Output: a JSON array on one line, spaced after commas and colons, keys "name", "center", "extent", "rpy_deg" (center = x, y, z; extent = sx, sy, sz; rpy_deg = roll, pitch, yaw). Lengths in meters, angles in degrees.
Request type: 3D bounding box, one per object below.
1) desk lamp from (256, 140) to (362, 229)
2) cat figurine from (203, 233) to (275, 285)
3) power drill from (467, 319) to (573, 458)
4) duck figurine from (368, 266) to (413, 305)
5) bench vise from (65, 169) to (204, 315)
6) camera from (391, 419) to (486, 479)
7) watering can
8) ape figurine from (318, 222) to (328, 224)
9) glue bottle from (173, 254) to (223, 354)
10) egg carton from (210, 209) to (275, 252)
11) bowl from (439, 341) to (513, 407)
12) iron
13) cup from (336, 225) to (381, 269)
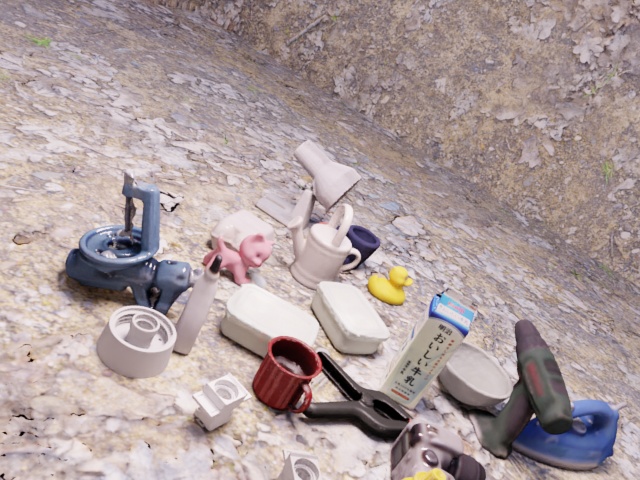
[{"name": "desk lamp", "center": [-0.025, -0.129, 1.447], "extent": [0.203, 0.213, 0.118], "rpy_deg": [32, 24, 8]}, {"name": "cat figurine", "center": [-0.152, 0.025, 1.126], "extent": [0.128, 0.117, 0.067], "rpy_deg": [14, 28, -29]}, {"name": "power drill", "center": [0.369, 0.288, 1.066], "extent": [0.076, 0.208, 0.229], "rpy_deg": [20, 26, -19]}, {"name": "duck figurine", "center": [0.172, 0.100, 1.370], "extent": [0.105, 0.086, 0.077], "rpy_deg": [21, 25, -17]}, {"name": "bench vise", "center": [-0.276, 0.001, 0.914], "extent": [0.208, 0.219, 0.121], "rpy_deg": [15, 27, -27]}, {"name": "camera", "center": [0.188, 0.353, 0.875], "extent": [0.137, 0.100, 0.143], "rpy_deg": [26, 24, -7]}, {"name": "watering can", "center": [0.012, 0.006, 1.248], "extent": [0.173, 0.194, 0.100], "rpy_deg": [11, 30, -34]}, {"name": "ape figurine", "center": [-0.002, -0.003, 1.375], "extent": [0.078, 0.092, 0.076], "rpy_deg": [1, 36, -46]}, {"name": "glue bottle", "center": [-0.186, 0.092, 0.891], "extent": [0.037, 0.173, 0.078], "rpy_deg": [22, 25, -15]}, {"name": "egg carton", "center": [-0.166, -0.009, 1.236], "extent": [0.107, 0.069, 0.150], "rpy_deg": [33, 24, 8]}, {"name": "bowl", "center": [0.301, 0.283, 1.166], "extent": [0.168, 0.074, 0.167], "rpy_deg": [24, 25, -11]}, {"name": "iron", "center": [0.499, 0.366, 1.136], "extent": [0.259, 0.141, 0.118], "rpy_deg": [13, 29, -32]}, {"name": "cup", "center": [0.078, 0.019, 1.414], "extent": [0.118, 0.095, 0.091], "rpy_deg": [22, 25, -15]}]
